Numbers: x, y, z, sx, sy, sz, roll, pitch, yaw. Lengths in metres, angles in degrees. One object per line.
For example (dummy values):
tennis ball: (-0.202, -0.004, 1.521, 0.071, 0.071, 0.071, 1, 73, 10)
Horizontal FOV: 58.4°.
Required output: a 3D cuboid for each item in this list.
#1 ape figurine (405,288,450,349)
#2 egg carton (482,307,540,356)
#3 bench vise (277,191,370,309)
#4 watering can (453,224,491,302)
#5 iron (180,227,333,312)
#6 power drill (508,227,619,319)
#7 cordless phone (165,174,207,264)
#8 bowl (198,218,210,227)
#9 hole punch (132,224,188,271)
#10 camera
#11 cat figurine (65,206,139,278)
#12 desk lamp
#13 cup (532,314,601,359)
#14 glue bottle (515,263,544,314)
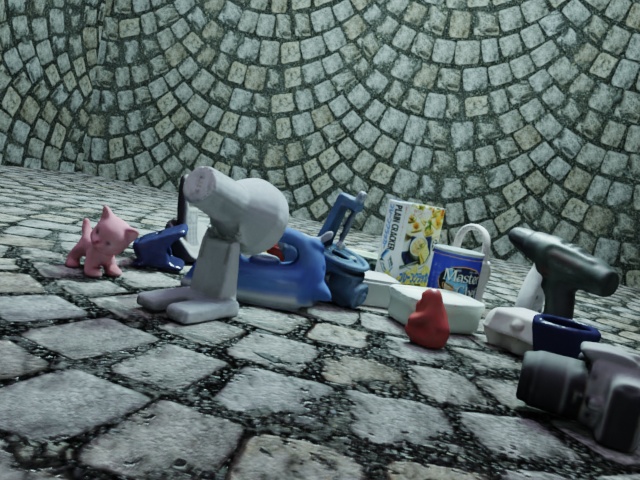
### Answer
ape figurine: (0.173, 0.121, 0.908, 0.078, 0.092, 0.076, 8, 7, -28)
egg carton: (0.358, 0.161, 0.979, 0.108, 0.069, 0.149, 6, 8, -40)
bench vise: (0.007, 0.004, 1.092, 0.207, 0.220, 0.122, 12, 6, 14)
watering can: (0.329, 0.059, 1.296, 0.100, 0.194, 0.173, 14, 7, 31)
iron: (-0.102, 0.034, 0.990, 0.258, 0.141, 0.118, 10, 6, -5)
power drill: (0.430, 0.094, 1.074, 0.076, 0.208, 0.228, 7, 7, -36)
cordless phone: (-0.268, -0.046, 1.241, 0.094, 0.185, 0.148, 12, 6, 14)
bowl: (-0.239, -0.003, 1.423, 0.167, 0.075, 0.167, 11, 6, -1)
hole punch: (-0.308, 0.008, 1.110, 0.101, 0.091, 0.108, 10, 6, -13)
camera: (0.312, 0.167, 0.683, 0.136, 0.101, 0.143, 13, 6, 21)
cat figurine: (-0.362, -0.001, 0.957, 0.127, 0.118, 0.067, 15, 7, 36)
desk lamp: (-0.148, 0.002, 0.854, 0.117, 0.213, 0.204, 14, 6, 26)
cup: (0.336, 0.160, 0.823, 0.092, 0.095, 0.117, 9, 6, -15)
glue bottle: (0.453, 0.102, 1.216, 0.078, 0.173, 0.037, 5, 8, -45)
